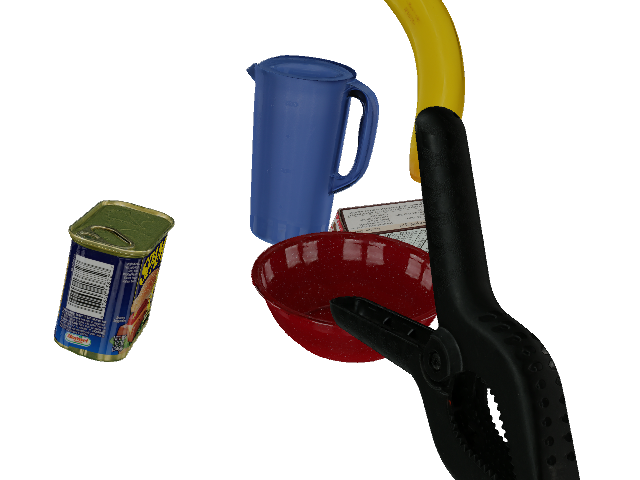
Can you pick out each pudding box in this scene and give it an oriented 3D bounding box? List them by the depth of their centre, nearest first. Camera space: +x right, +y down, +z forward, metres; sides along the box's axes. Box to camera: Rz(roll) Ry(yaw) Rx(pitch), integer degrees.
[{"bbox_3d":[0.062,-0.001,1.093,0.113,0.039,0.090,-9,-30,-22],"label":"pudding box"}]

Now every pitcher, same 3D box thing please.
[{"bbox_3d":[-0.021,-0.116,1.418,0.144,0.243,0.149,-3,24,-22],"label":"pitcher"}]

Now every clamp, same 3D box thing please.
[{"bbox_3d":[0.072,0.047,0.530,0.036,0.165,0.210,-7,44,-26],"label":"clamp"}]

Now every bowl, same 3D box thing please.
[{"bbox_3d":[0.025,0.051,0.857,0.162,0.055,0.162,3,27,-2],"label":"bowl"}]

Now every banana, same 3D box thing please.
[{"bbox_3d":[0.079,-0.142,0.848,0.070,0.198,0.037,-20,-19,11],"label":"banana"}]

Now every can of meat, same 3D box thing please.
[{"bbox_3d":[-0.145,0.027,0.748,0.057,0.084,0.102,15,16,1],"label":"can of meat"}]
